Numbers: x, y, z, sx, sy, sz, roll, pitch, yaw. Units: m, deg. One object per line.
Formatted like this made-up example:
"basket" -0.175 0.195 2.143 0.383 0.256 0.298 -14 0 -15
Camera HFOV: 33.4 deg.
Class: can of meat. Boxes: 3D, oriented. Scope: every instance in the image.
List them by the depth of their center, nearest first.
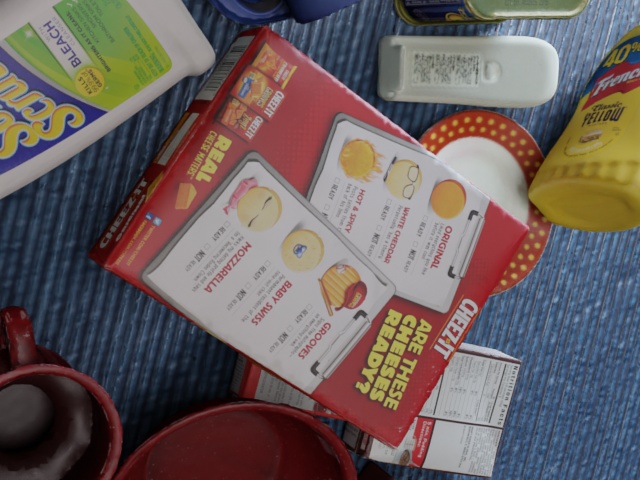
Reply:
"can of meat" 0.112 -0.169 0.693 0.101 0.084 0.057 -7 103 -26

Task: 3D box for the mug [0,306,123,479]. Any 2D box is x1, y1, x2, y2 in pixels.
"mug" -0.170 0.095 0.607 0.093 0.082 0.117 -11 103 -23

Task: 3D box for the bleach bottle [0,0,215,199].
"bleach bottle" -0.184 -0.063 0.588 0.250 0.068 0.102 -41 119 -10

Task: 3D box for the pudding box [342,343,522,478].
"pudding box" 0.080 0.115 0.750 0.113 0.039 0.090 14 91 -28

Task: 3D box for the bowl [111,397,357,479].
"bowl" -0.061 0.156 0.669 0.162 0.055 0.162 -8 117 -15

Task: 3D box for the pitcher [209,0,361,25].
"pitcher" -0.025 -0.250 0.604 0.149 0.145 0.242 -42 109 -27

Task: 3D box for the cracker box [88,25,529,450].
"cracker box" -0.004 0.001 0.646 0.213 0.072 0.164 35 84 -21

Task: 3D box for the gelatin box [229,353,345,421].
"gelatin box" -0.009 0.077 0.708 0.089 0.030 0.073 14 91 -25

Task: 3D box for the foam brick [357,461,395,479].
"foam brick" 0.036 0.204 0.737 0.078 0.051 0.053 -48 114 -11

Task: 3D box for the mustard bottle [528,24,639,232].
"mustard bottle" 0.224 -0.096 0.746 0.058 0.096 0.191 43 66 -25
